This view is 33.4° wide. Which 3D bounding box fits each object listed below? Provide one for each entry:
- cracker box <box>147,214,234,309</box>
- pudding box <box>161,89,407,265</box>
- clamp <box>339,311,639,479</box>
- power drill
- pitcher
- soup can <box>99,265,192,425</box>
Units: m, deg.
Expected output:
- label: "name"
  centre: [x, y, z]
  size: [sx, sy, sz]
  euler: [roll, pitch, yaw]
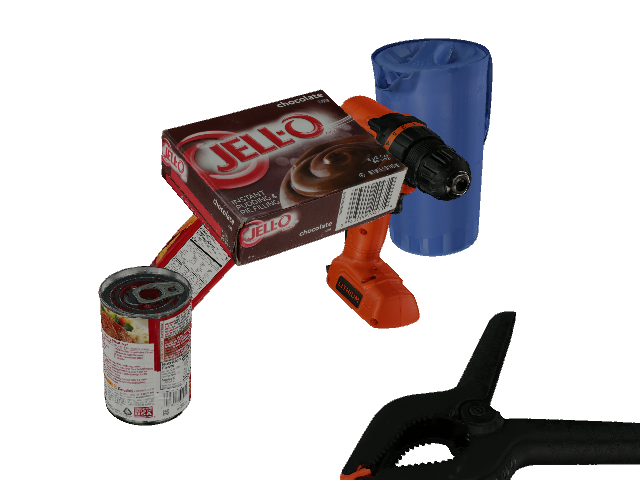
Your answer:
- label: "cracker box"
  centre: [-0.098, -0.031, 1.219]
  size: [0.072, 0.214, 0.164]
  euler: [40, 27, -7]
- label: "pudding box"
  centre: [-0.022, -0.039, 0.611]
  size: [0.113, 0.039, 0.090]
  euler: [-17, 47, -31]
- label: "clamp"
  centre: [0.097, 0.115, 0.680]
  size: [0.209, 0.036, 0.165]
  euler: [-15, 33, -21]
- label: "power drill"
  centre: [0.065, -0.020, 0.952]
  size: [0.057, 0.188, 0.185]
  euler: [-5, 26, -26]
- label: "pitcher"
  centre: [0.139, -0.113, 1.263]
  size: [0.149, 0.243, 0.145]
  euler: [-4, 26, 0]
- label: "soup can"
  centre: [-0.131, 0.080, 0.806]
  size: [0.068, 0.102, 0.068]
  euler: [3, 30, -2]
